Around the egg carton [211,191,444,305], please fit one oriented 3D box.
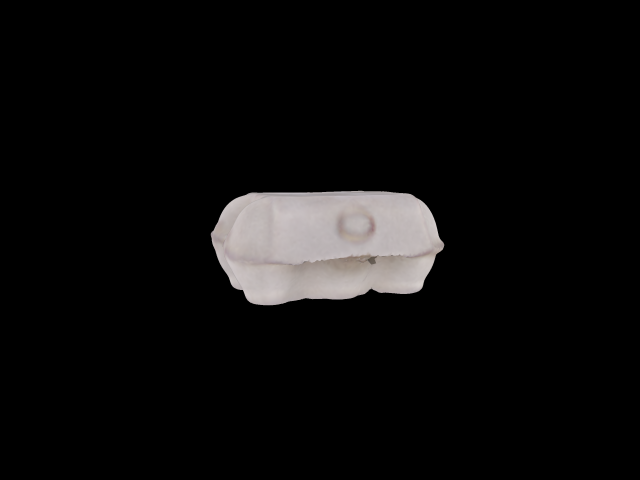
[{"bbox_3d":[0.004,0.001,0.400,0.151,0.069,0.107,-3,7,-22],"label":"egg carton"}]
